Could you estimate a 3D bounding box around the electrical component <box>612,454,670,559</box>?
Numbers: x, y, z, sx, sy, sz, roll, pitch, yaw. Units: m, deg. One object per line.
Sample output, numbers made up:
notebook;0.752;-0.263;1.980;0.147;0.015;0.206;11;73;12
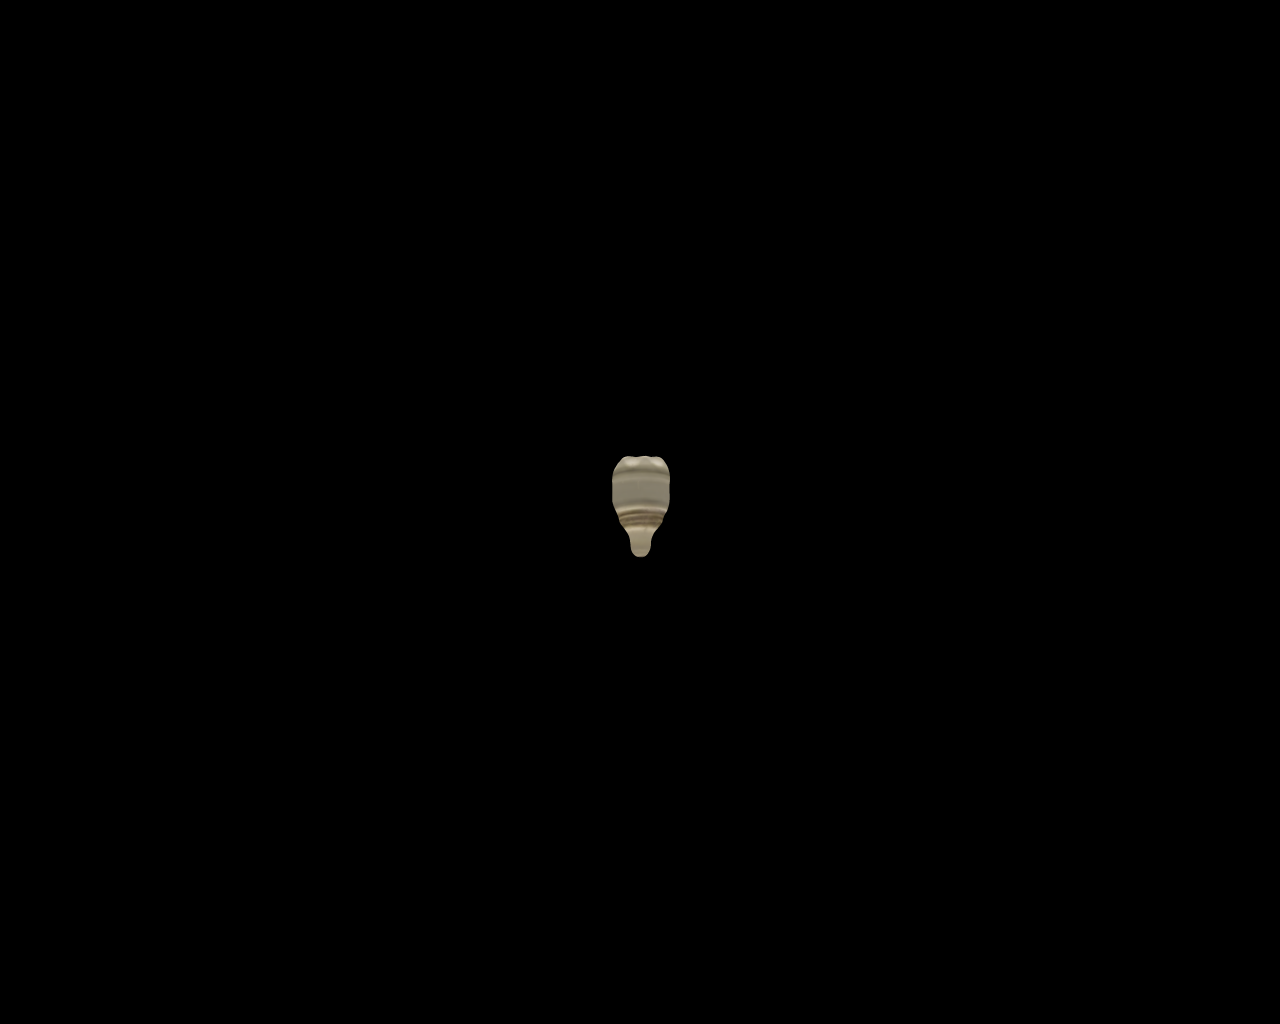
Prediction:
electrical component;0.001;-0.003;0.650;0.035;0.061;0.035;0;-10;0
